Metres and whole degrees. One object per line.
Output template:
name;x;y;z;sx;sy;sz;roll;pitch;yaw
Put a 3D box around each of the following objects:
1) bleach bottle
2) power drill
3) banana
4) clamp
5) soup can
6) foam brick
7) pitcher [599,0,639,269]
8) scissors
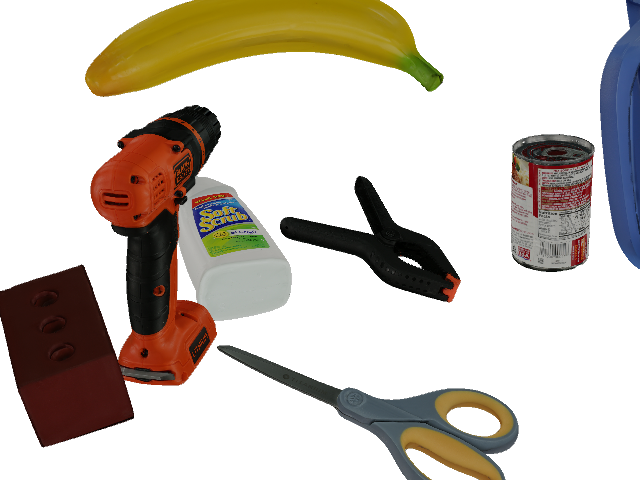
bleach bottle;-0.117;-0.007;1.165;0.102;0.068;0.251;-8;30;-20
power drill;-0.116;0.001;0.813;0.057;0.188;0.184;4;23;14
banana;-0.032;-0.113;0.596;0.197;0.069;0.037;-4;-44;-10
clamp;0.066;0.007;1.241;0.164;0.036;0.210;-25;53;-41
soup can;0.198;-0.032;0.916;0.068;0.102;0.068;-3;24;1
foam brick;-0.140;0.062;0.582;0.053;0.051;0.078;-18;43;-14
pitcher;0.239;-0.030;0.611;0.149;0.243;0.145;-2;22;15
scissors;0.039;0.098;0.675;0.202;0.016;0.096;33;45;27
